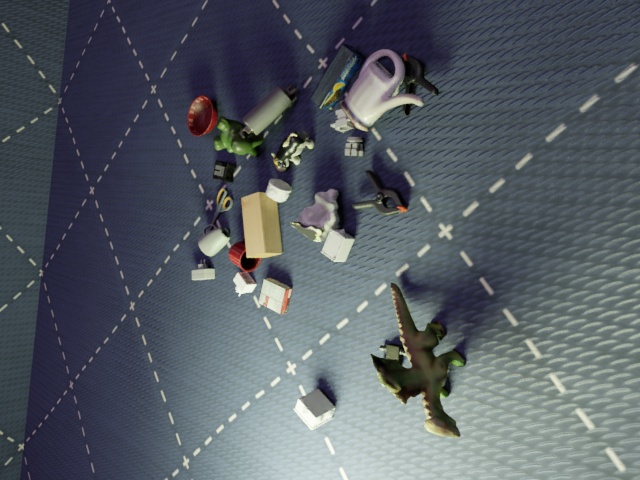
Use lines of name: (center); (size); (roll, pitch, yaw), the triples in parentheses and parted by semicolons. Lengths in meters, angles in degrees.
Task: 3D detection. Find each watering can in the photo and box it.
watering can: (0.163, -0.397, 1.427); (0.220, 0.103, 0.356); (-51, 35, 28)

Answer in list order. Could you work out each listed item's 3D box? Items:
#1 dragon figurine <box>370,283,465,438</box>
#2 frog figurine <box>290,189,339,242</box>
dragon figurine: (0.222, 0.291, 1.269); (0.120, 0.243, 0.417); (-51, 59, 32)
frog figurine: (0.005, -0.080, 1.589); (0.137, 0.121, 0.162); (3, 53, 49)
